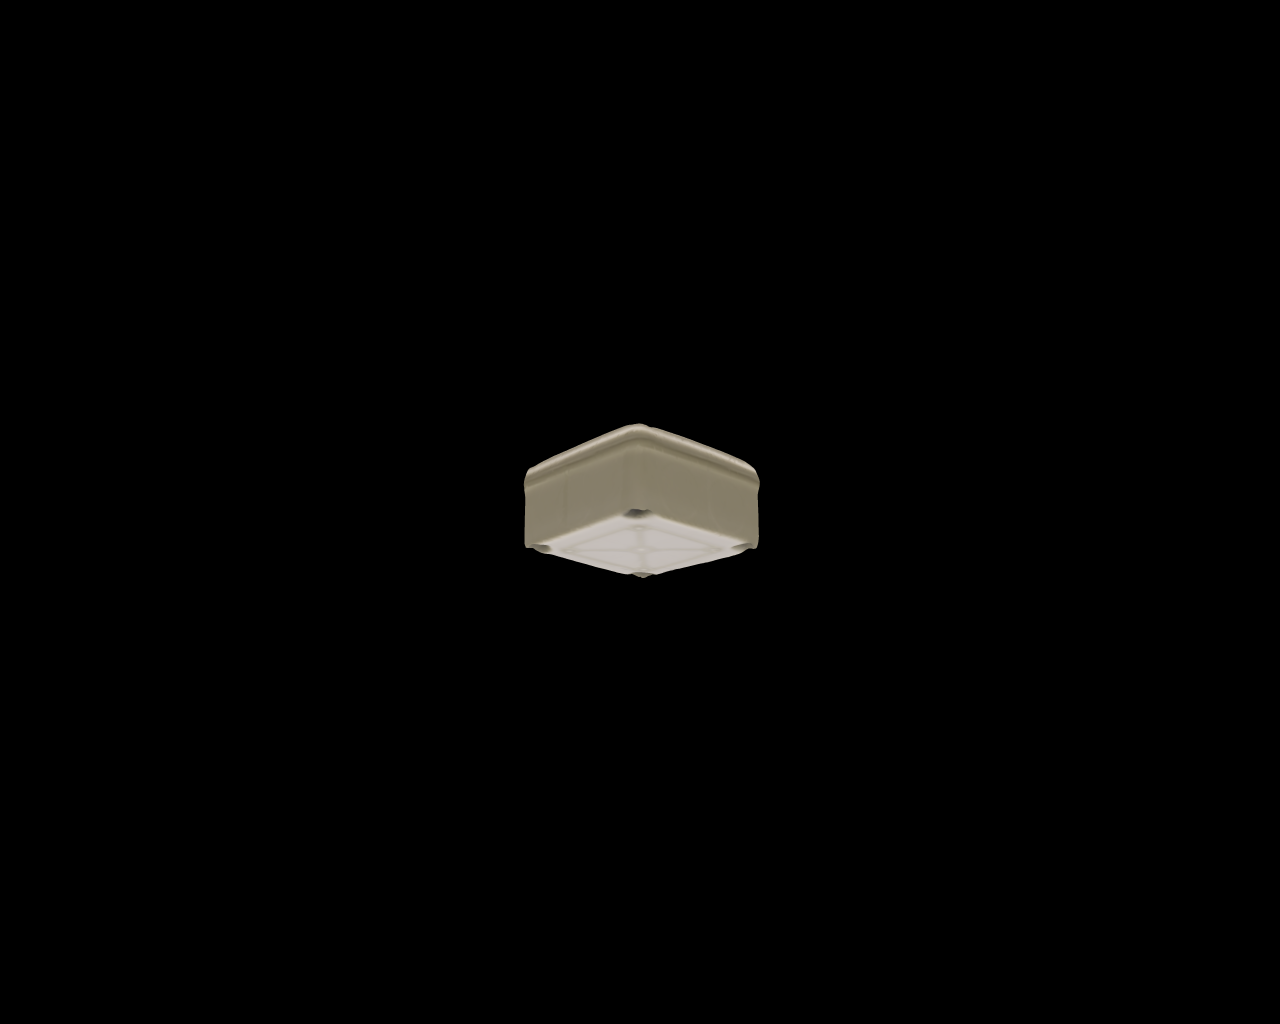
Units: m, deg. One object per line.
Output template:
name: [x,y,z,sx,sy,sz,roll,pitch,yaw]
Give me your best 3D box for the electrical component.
electrical component: [0.001,-0.003,0.650,0.109,0.056,0.108,17,-25,-41]
